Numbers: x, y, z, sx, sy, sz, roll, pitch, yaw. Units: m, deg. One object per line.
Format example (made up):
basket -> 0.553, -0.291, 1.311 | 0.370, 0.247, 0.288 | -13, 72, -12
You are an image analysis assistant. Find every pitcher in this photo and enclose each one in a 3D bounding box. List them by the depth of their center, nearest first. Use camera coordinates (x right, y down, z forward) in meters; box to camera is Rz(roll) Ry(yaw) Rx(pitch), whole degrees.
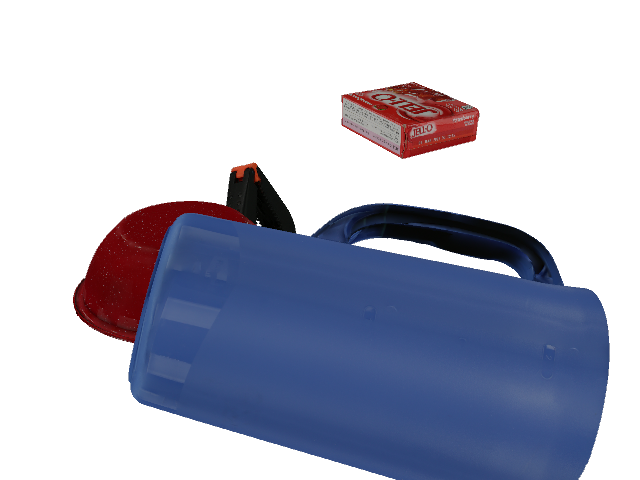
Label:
pitcher -> 0.026, 0.055, 0.596 | 0.242, 0.145, 0.149 | 14, 13, -4

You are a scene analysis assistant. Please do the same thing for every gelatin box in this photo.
gelatin box -> 0.070, -0.098, 0.848 | 0.073, 0.030, 0.089 | -15, 29, -28

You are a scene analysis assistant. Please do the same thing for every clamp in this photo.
clamp -> -0.043, 0.029, 1.032 | 0.036, 0.210, 0.164 | -10, 0, 33

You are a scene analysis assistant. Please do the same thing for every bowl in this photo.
bowl -> -0.097, 0.014, 0.764 | 0.162, 0.055, 0.162 | 0, 24, 0
